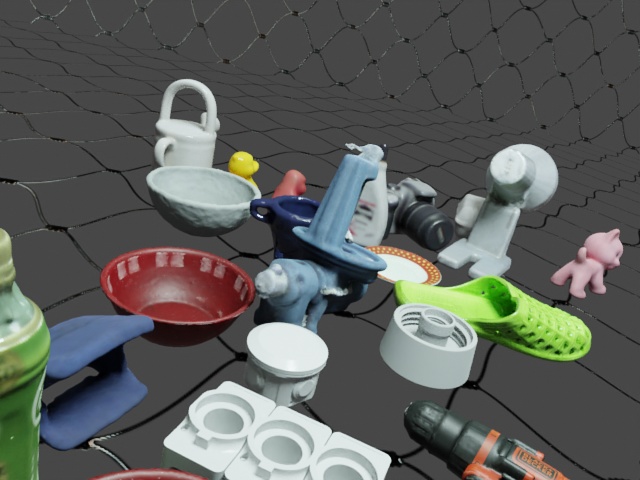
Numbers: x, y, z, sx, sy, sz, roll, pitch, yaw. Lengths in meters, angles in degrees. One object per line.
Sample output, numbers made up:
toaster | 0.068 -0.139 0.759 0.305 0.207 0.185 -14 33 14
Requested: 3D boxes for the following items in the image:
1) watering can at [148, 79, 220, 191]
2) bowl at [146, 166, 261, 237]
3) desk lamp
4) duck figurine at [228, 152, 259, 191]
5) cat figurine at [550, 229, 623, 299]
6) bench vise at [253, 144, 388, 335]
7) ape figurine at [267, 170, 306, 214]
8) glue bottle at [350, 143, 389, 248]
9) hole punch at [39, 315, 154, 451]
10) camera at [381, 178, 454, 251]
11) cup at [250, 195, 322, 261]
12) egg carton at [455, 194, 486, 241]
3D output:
watering can | -0.223 -0.171 0.955 0.101 0.194 0.172 9 23 -10
bowl | -0.175 -0.050 0.856 0.167 0.075 0.167 12 23 -5
desk lamp | 0.308 -0.055 0.966 0.117 0.213 0.204 25 25 26
duck figurine | -0.145 -0.111 1.001 0.077 0.086 0.105 25 25 26
cat figurine | 0.469 0.031 0.981 0.128 0.118 0.067 -5 29 -38
bench vise | 0.017 0.006 0.646 0.121 0.220 0.208 18 23 10
ape figurine | -0.047 -0.072 0.957 0.076 0.092 0.077 2 25 -25
glue bottle | 0.082 -0.074 0.931 0.078 0.173 0.037 18 23 11
hole punch | -0.205 0.099 0.469 0.101 0.091 0.109 22 24 19
camera | 0.161 -0.045 1.004 0.143 0.101 0.136 1 26 -29
cup | -0.047 -0.007 0.804 0.118 0.095 0.091 12 23 -4
egg carton | 0.314 -0.035 1.109 0.107 0.069 0.150 18 23 9
